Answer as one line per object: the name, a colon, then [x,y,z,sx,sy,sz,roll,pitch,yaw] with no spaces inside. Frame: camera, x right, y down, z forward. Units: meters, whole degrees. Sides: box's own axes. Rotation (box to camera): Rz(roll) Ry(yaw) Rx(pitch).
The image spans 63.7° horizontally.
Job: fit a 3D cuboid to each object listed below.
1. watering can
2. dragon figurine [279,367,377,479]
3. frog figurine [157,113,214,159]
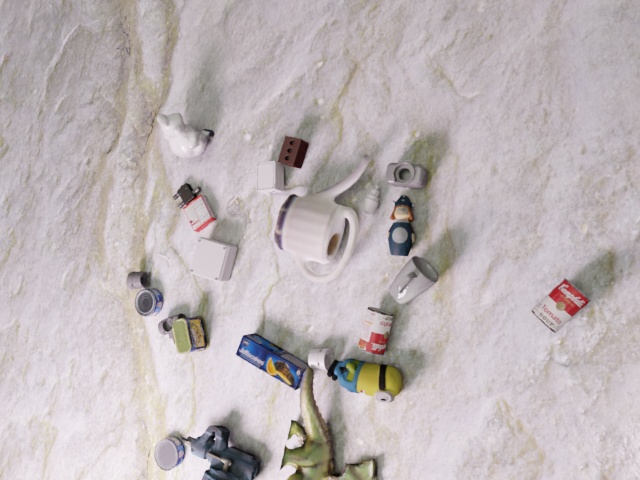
watering can: [0.004,-0.067,1.334,0.225,0.103,0.348,15,90,24]
dragon figurine: [0.023,0.544,1.268,0.243,0.122,0.410,14,91,7]
frog figurine: [-0.412,-0.306,1.520,0.138,0.159,0.122,28,97,24]
